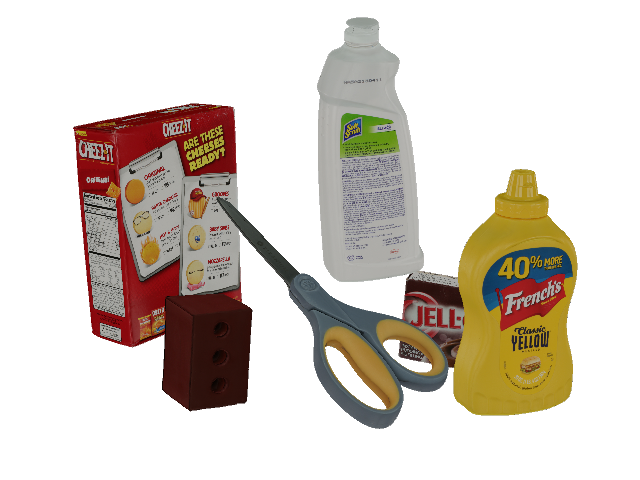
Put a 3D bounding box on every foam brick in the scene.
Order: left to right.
[{"bbox_3d":[-0.088,0.085,0.828,0.052,0.078,0.051,-4,13,-32],"label":"foam brick"}]

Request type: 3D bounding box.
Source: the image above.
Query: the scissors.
[{"bbox_3d":[0.010,0.036,0.682,0.096,0.016,0.202,-3,44,-30],"label":"scissors"}]

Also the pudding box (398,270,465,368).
[{"bbox_3d":[0.142,0.085,1.112,0.113,0.090,0.039,9,21,14],"label":"pudding box"}]

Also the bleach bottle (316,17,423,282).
[{"bbox_3d":[0.048,-0.086,1.011,0.102,0.251,0.068,-9,29,-13],"label":"bleach bottle"}]

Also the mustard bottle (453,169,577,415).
[{"bbox_3d":[0.155,0.039,0.842,0.096,0.192,0.058,-5,15,-17],"label":"mustard bottle"}]

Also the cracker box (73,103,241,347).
[{"bbox_3d":[-0.159,-0.020,1.073,0.072,0.214,0.163,10,19,36],"label":"cracker box"}]
